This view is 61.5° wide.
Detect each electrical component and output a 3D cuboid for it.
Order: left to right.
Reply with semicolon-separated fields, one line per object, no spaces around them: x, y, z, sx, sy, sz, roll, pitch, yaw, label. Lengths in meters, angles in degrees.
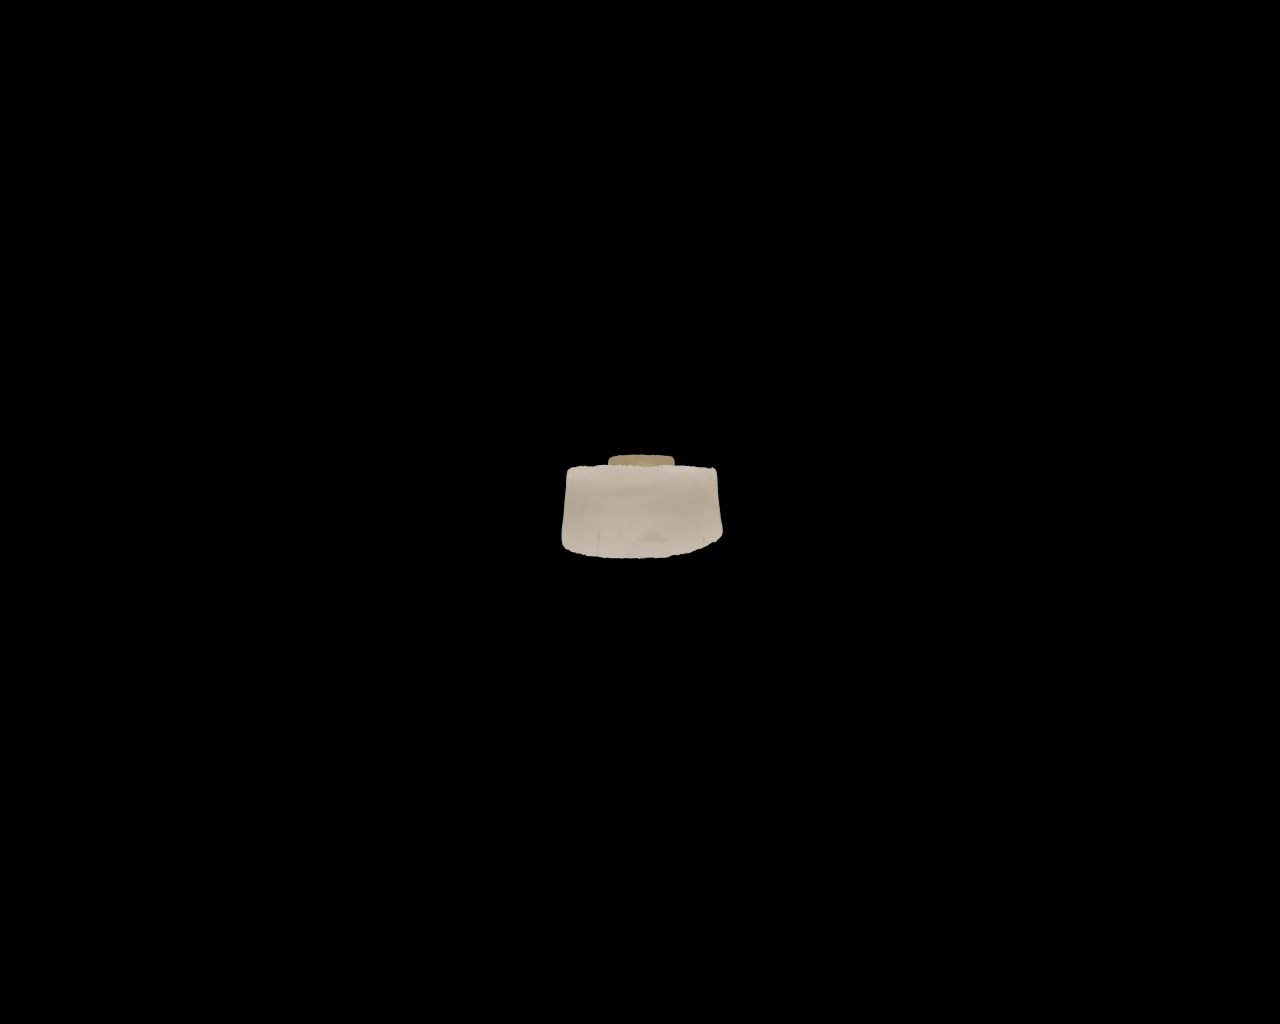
0.001;-0.003;0.650;0.099;0.064;0.099;0;0;0;electrical component
